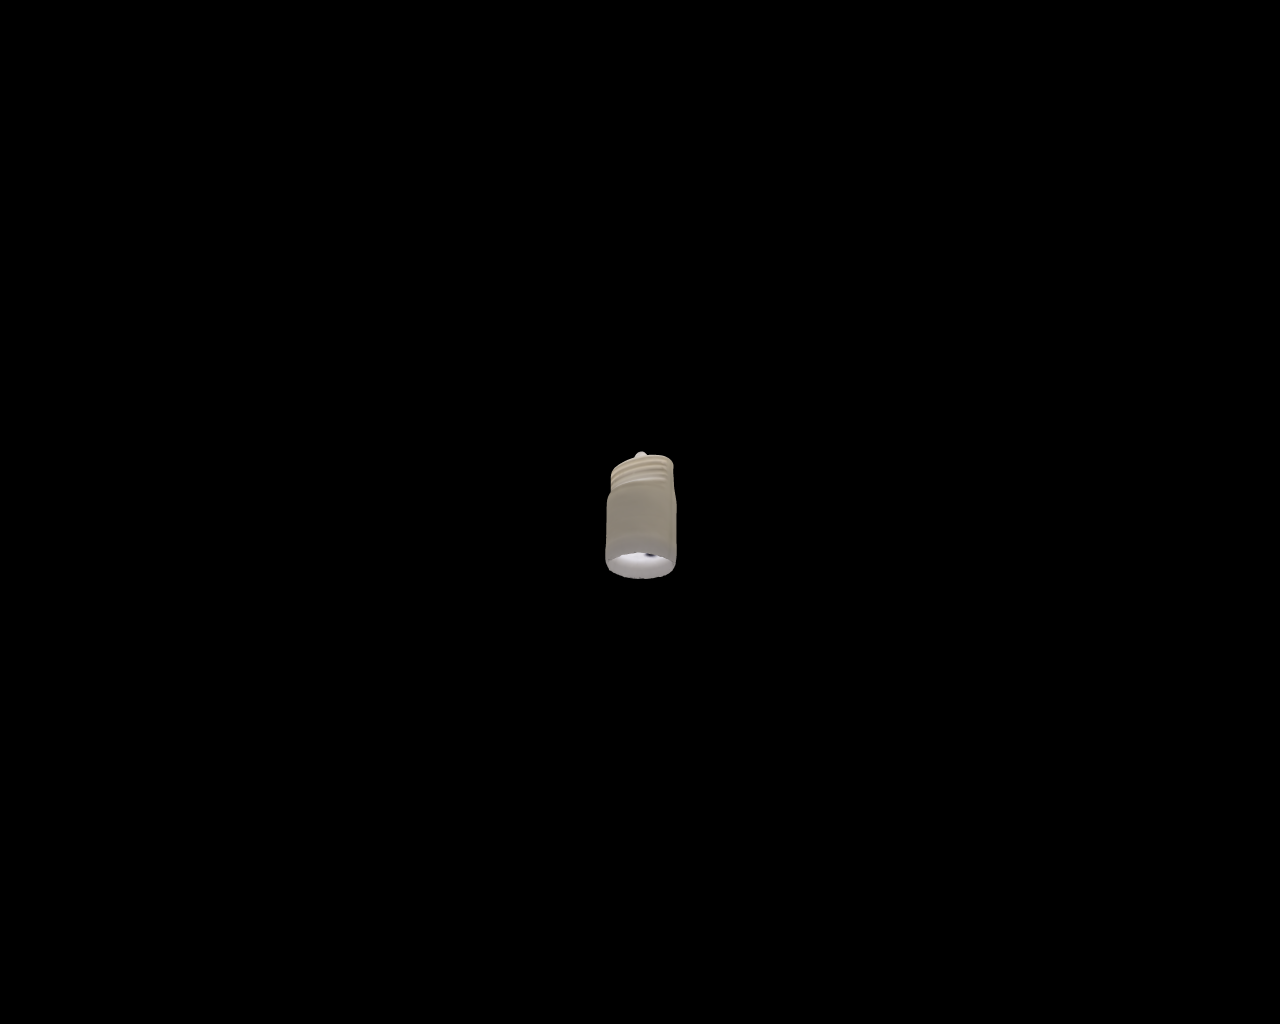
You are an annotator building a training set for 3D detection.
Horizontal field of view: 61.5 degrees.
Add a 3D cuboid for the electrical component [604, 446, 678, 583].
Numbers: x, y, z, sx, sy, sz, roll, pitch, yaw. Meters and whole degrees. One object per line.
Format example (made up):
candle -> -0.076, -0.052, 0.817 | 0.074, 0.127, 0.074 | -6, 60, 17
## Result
electrical component -> 0.001, -0.003, 0.650 | 0.043, 0.081, 0.043 | 0, -27, 0
